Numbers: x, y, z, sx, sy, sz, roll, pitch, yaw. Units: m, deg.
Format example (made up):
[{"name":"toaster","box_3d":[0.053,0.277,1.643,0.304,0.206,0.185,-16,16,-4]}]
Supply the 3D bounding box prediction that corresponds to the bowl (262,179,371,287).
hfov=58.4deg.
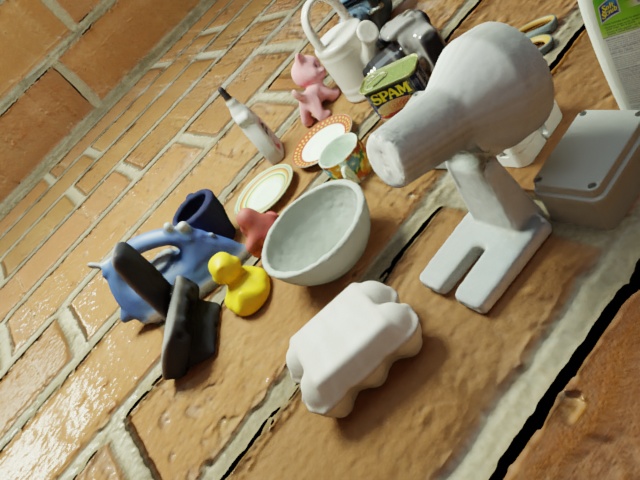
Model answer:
[{"name":"bowl","box_3d":[0.007,0.003,0.767,0.167,0.075,0.167,-28,35,22]}]

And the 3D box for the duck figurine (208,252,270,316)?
[{"name":"duck figurine","box_3d":[-0.125,0.056,0.837,0.077,0.086,0.104,-41,33,4]}]

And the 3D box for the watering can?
[{"name":"watering can","box_3d":[0.045,-0.353,1.023,0.172,0.195,0.101,-8,46,42]}]

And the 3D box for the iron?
[{"name":"iron","box_3d":[-0.255,0.033,0.952,0.258,0.142,0.118,-29,35,20]}]

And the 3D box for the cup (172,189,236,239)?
[{"name":"cup","box_3d":[-0.199,-0.033,1.010,0.091,0.095,0.117,-41,33,3]}]

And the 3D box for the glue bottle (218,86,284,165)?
[{"name":"glue bottle","box_3d":[-0.133,-0.222,1.085,0.037,0.174,0.078,-36,33,12]}]

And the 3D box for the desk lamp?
[{"name":"desk lamp","box_3d":[0.149,-0.072,0.570,0.203,0.214,0.117,-50,33,-11]}]

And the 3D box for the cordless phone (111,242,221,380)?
[{"name":"cordless phone","box_3d":[-0.236,0.097,0.817,0.094,0.186,0.147,-34,34,14]}]

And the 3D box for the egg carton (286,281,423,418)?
[{"name":"egg carton","box_3d":[0.035,0.114,0.614,0.150,0.070,0.107,-43,32,0]}]

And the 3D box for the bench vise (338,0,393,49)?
[{"name":"bench vise","box_3d":[0.070,-0.495,1.136,0.121,0.220,0.207,-27,36,23]}]

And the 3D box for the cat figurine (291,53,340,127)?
[{"name":"cat figurine","box_3d":[-0.023,-0.304,1.112,0.067,0.118,0.128,-15,42,37]}]

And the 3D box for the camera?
[{"name":"camera","box_3d":[0.132,-0.322,0.982,0.137,0.101,0.143,-39,33,7]}]

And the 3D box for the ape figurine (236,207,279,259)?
[{"name":"ape figurine","box_3d":[-0.092,-0.017,0.880,0.078,0.092,0.075,-51,33,-12]}]
